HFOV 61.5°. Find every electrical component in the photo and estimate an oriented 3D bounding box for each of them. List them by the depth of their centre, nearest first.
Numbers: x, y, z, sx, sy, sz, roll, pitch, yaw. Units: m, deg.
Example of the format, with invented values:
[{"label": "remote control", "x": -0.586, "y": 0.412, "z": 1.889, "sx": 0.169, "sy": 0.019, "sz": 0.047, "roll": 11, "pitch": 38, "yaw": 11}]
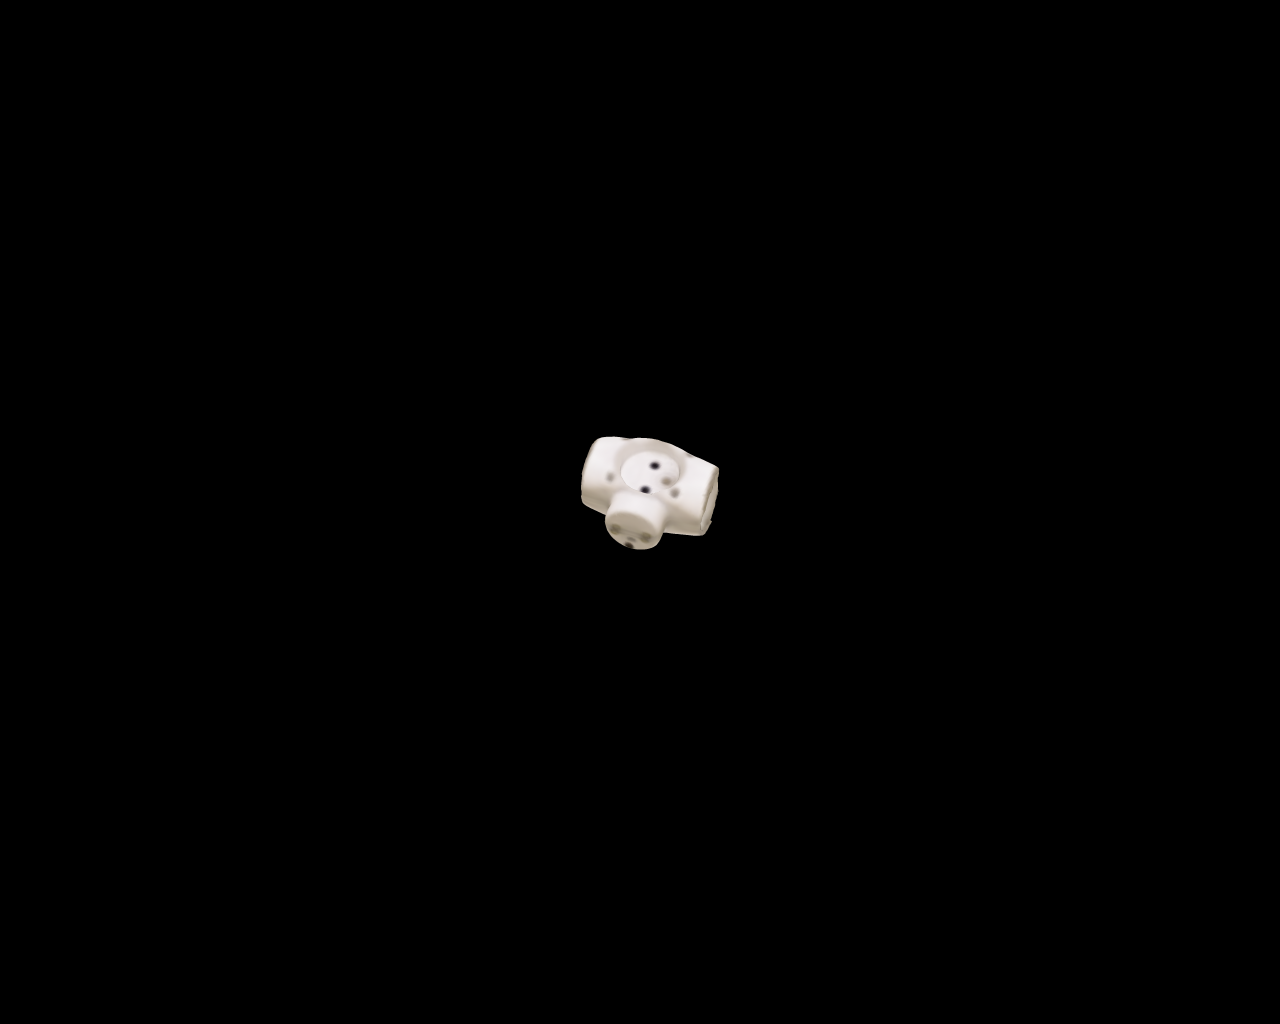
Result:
[{"label": "electrical component", "x": 0.001, "y": -0.003, "z": 0.650, "sx": 0.077, "sy": 0.079, "sz": 0.044, "roll": 15, "pitch": -35, "yaw": 11}]
